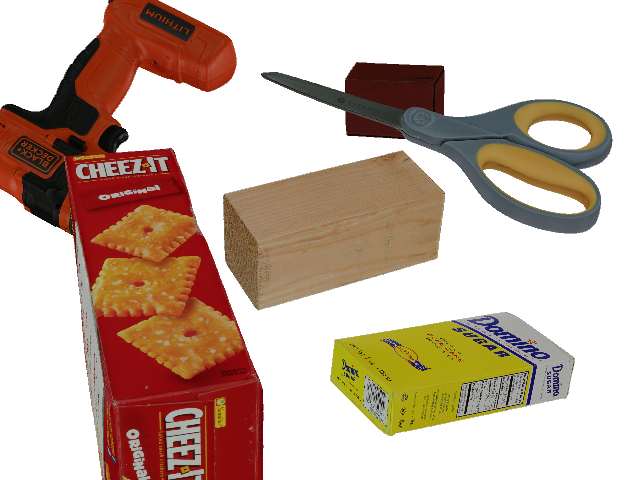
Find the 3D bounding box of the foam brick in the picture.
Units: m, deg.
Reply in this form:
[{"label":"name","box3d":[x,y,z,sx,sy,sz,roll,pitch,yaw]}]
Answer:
[{"label":"foam brick","box3d":[0.063,-0.118,0.901,0.078,0.051,0.053,5,26,14]}]

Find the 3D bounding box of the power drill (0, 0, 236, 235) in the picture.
[{"label":"power drill","box3d":[-0.139,-0.084,0.765,0.184,0.187,0.057,29,-29,9]}]

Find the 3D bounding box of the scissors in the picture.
[{"label":"scissors","box3d":[0.073,-0.070,0.591,0.202,0.016,0.096,34,57,23]}]

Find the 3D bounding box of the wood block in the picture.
[{"label":"wood block","box3d":[0.012,-0.013,1.093,0.205,0.090,0.091,-15,40,-21]}]

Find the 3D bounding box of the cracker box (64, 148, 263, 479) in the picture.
[{"label":"cracker box","box3d":[-0.086,0.072,0.564,0.072,0.164,0.214,-7,34,-14]}]

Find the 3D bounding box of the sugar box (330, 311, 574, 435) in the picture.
[{"label":"sugar box","box3d":[0.107,0.103,0.864,0.175,0.048,0.093,-9,27,-27]}]
